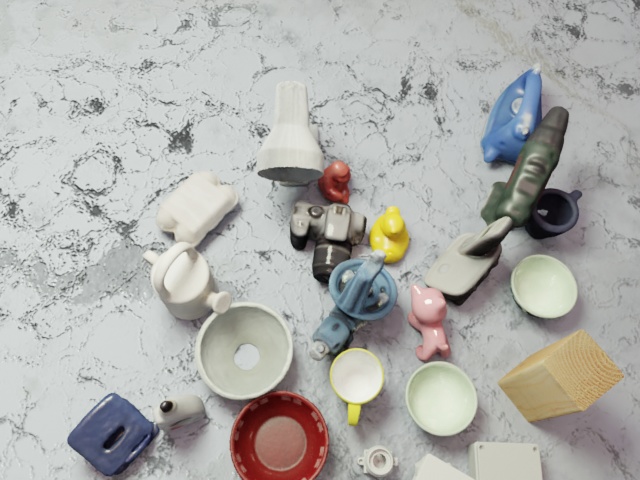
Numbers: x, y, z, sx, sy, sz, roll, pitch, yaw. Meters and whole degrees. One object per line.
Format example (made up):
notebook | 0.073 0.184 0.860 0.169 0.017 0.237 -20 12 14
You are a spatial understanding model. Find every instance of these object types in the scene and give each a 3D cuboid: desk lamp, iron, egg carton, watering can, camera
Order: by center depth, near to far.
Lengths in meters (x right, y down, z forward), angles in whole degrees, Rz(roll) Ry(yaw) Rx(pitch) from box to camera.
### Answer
watering can | -0.228 0.067 0.974 0.173 0.194 0.101 11 68 2
camera | 0.010 0.004 1.059 0.143 0.101 0.137 9 68 1
desk lamp | -0.053 -0.180 1.069 0.118 0.213 0.203 0 68 -2
egg carton | -0.233 -0.060 1.091 0.107 0.069 0.150 37 71 12
iron | 0.414 -0.273 1.165 0.118 0.141 0.258 17 69 4

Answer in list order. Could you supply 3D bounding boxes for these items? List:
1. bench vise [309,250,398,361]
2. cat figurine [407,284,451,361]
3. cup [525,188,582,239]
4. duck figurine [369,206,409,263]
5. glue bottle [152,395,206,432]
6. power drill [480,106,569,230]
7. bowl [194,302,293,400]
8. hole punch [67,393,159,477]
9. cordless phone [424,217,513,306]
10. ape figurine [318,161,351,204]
bench vise | 0.064 0.110 0.956 0.121 0.220 0.207 17 69 5
cat figurine | 0.197 0.140 1.004 0.067 0.118 0.127 -13 69 -7
cup | 0.443 -0.048 1.102 0.118 0.095 0.091 -34 73 -14
duck figurine | 0.135 -0.014 1.080 0.077 0.086 0.104 5 68 0
glue bottle | -0.230 0.270 0.905 0.078 0.173 0.037 -25 71 -11
power drill | 0.374 -0.110 1.062 0.075 0.208 0.230 25 69 8
bowl | -0.128 0.195 0.992 0.167 0.075 0.167 1 68 -2
hole punch | -0.331 0.314 0.927 0.101 0.091 0.109 38 72 12
cordless phone | 0.267 0.030 1.015 0.094 0.185 0.148 37 72 12
ape figurine | 0.034 -0.121 1.115 0.076 0.092 0.078 35 71 11
